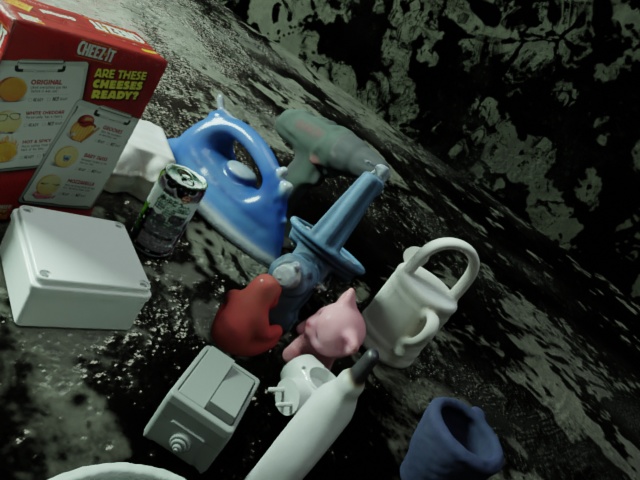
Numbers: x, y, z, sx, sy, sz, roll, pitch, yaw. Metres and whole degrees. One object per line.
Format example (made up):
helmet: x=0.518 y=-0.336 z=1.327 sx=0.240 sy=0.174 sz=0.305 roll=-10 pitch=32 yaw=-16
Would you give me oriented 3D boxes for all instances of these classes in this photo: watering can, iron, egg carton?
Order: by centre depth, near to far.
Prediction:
egg carton: x=-0.259 y=-0.118 z=0.781 sx=0.108 sy=0.069 sz=0.150 roll=16 pitch=28 yaw=-39
watering can: x=0.138 y=0.072 z=0.796 sx=0.101 sy=0.194 sz=0.172 roll=18 pitch=27 yaw=-36
iron: x=-0.112 y=-0.094 z=0.844 sx=0.257 sy=0.141 sz=0.119 roll=44 pitch=24 yaw=21

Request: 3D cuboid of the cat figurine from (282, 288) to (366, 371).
cat figurine: x=0.017 y=0.101 z=0.665 sx=0.067 sy=0.117 sz=0.128 roll=34 pitch=22 yaw=-3

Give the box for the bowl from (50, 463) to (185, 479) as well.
bowl: x=-0.112 y=0.213 z=0.310 sx=0.168 sy=0.074 sz=0.167 roll=30 pitch=22 yaw=-13

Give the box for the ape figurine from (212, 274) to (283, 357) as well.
ape figurine: x=-0.072 y=0.077 z=0.622 sx=0.077 sy=0.092 sz=0.076 roll=47 pitch=25 yaw=27

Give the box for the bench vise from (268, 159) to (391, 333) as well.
bench vise: x=0.017 y=0.009 z=0.716 sx=0.121 sy=0.219 sz=0.207 roll=32 pitch=22 yaw=-8

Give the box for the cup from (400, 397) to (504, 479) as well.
cup: x=0.134 y=0.226 z=0.610 sx=0.091 sy=0.095 sz=0.118 roll=42 pitch=23 yaw=17

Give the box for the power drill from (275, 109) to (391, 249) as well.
power drill: x=-0.014 y=-0.092 z=0.893 sx=0.076 sy=0.208 sz=0.229 roll=7 pitch=35 yaw=-50

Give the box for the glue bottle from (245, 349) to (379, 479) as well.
glue bottle: x=-0.003 y=0.150 z=0.464 sx=0.037 sy=0.173 sz=0.078 roll=38 pitch=22 yaw=8
